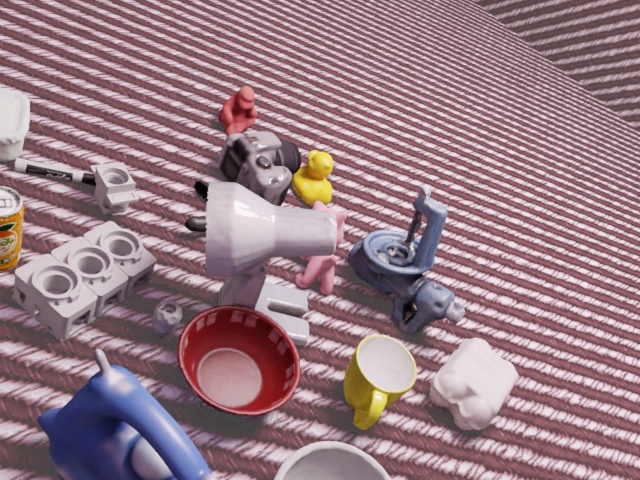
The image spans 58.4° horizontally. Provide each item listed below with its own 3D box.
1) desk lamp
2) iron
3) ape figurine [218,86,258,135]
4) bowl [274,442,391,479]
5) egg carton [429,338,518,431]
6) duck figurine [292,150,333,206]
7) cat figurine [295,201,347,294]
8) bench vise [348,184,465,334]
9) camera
[{"bbox_3d":[-0.077,0.029,0.774,0.204,0.213,0.118,14,43,-19],"label":"desk lamp"},{"bbox_3d":[-0.160,0.225,0.579,0.258,0.141,0.119,40,41,12],"label":"iron"},{"bbox_3d":[-0.155,-0.257,1.114,0.078,0.092,0.076,3,47,-29],"label":"ape figurine"},{"bbox_3d":[0.010,0.319,0.638,0.168,0.074,0.167,17,42,-16],"label":"bowl"},{"bbox_3d":[0.237,0.220,0.880,0.107,0.069,0.151,42,41,13],"label":"egg carton"},{"bbox_3d":[-0.004,-0.121,1.071,0.078,0.086,0.104,1,48,-30],"label":"duck figurine"},{"bbox_3d":[0.009,0.003,0.926,0.067,0.117,0.127,13,43,-19],"label":"cat figurine"},{"bbox_3d":[0.164,0.028,0.916,0.207,0.219,0.122,34,40,5],"label":"bench vise"},{"bbox_3d":[-0.088,-0.135,1.023,0.137,0.100,0.143,-17,58,-41],"label":"camera"}]
